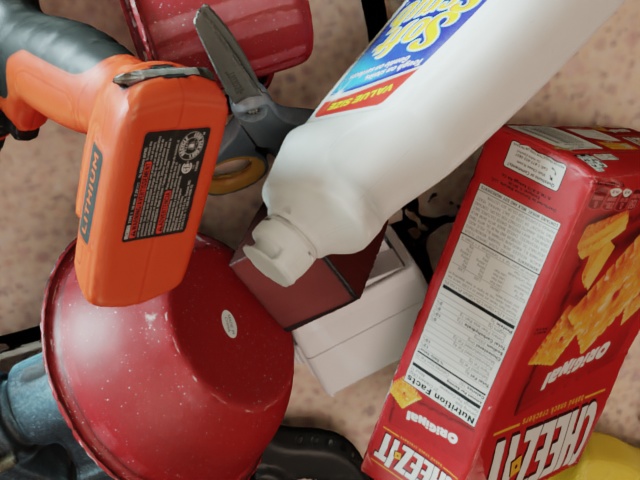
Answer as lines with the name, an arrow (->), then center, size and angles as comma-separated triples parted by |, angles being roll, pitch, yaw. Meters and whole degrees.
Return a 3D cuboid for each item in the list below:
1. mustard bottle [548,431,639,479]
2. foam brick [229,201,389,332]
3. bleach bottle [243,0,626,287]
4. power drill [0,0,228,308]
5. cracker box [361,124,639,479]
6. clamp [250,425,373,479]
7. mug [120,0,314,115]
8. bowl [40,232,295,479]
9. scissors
mustard bottle -> 0.237, 0.190, 0.747 | 0.191, 0.058, 0.096 | 14, 120, -19
foam brick -> -0.004, 0.001, 0.576 | 0.053, 0.078, 0.051 | -27, 112, 30
bleach bottle -> 0.059, -0.077, 0.513 | 0.250, 0.103, 0.068 | -49, 122, -16
power drill -> -0.132, -0.048, 0.494 | 0.057, 0.188, 0.185 | -16, 132, -46
cracker box -> 0.128, 0.044, 0.608 | 0.163, 0.072, 0.214 | -6, 120, -50
clamp -> -0.048, 0.153, 0.680 | 0.209, 0.036, 0.165 | 34, 110, -24
mug -> -0.052, -0.108, 0.536 | 0.081, 0.093, 0.117 | -19, 139, -9
bowl -> -0.064, 0.054, 0.558 | 0.055, 0.162, 0.162 | -28, 121, 33
scissors -> -0.048, -0.058, 0.528 | 0.096, 0.016, 0.201 | -23, 162, 18
